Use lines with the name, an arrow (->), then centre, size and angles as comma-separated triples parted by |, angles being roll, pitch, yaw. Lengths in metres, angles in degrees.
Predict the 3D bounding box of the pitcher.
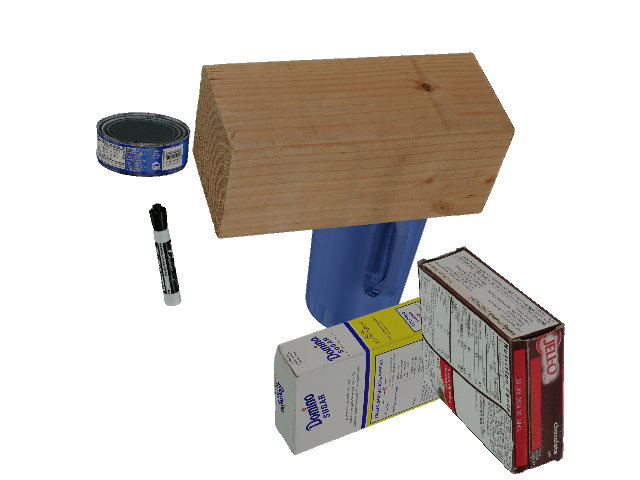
pitcher -> 0.054, -0.008, 1.166 | 0.145, 0.243, 0.149 | 26, 41, 20

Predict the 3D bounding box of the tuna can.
tuna can -> -0.165, -0.089, 0.992 | 0.086, 0.034, 0.086 | 6, 25, -3

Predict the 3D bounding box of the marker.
marker -> -0.172, 0.016, 1.184 | 0.020, 0.121, 0.020 | -5, 25, 2

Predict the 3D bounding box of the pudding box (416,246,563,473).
pudding box -> 0.098, 0.067, 0.624 | 0.039, 0.090, 0.114 | -15, 27, -20

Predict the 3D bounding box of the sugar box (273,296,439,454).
sugar box -> 0.048, 0.102, 0.868 | 0.176, 0.093, 0.048 | -15, 41, -21

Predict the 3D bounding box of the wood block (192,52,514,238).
wood block -> 0.020, -0.071, 0.771 | 0.205, 0.091, 0.090 | -6, -39, -18
